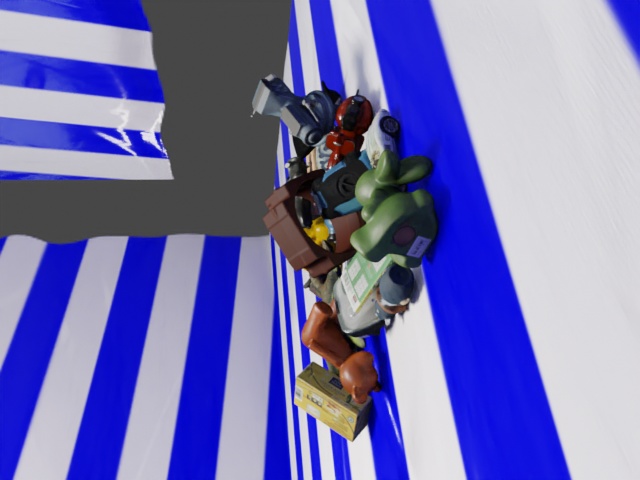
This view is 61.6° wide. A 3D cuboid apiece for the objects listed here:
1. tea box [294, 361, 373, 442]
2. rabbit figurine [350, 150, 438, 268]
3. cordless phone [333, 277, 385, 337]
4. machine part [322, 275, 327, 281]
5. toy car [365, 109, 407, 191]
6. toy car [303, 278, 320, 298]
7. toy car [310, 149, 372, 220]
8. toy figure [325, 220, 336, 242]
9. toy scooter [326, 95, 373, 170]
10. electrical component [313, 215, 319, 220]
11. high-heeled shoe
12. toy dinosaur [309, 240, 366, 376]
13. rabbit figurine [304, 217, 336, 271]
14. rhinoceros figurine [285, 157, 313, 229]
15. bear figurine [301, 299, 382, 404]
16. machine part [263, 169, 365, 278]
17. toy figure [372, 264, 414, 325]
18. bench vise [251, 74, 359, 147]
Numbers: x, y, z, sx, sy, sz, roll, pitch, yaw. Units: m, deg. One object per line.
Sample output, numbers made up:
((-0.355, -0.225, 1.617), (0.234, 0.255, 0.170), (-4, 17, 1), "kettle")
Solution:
((0.028, 0.363, 1.217), (0.068, 0.170, 0.098), (-36, -37, -44), "tea box")
((0.101, -0.063, 0.833), (0.170, 0.121, 0.159), (-118, 39, -48), "rabbit figurine")
((0.100, 0.086, 1.038), (0.147, 0.089, 0.184), (-102, 28, -47), "cordless phone")
((0.036, 0.145, 1.417), (0.039, 0.084, 0.138), (16, 117, 56), "machine part")
((0.114, -0.136, 0.964), (0.073, 0.056, 0.201), (122, 145, -72), "toy car")
((0.006, 0.140, 1.534), (0.053, 0.089, 0.202), (-55, 3, -10), "toy car")
((0.068, -0.103, 1.070), (0.103, 0.162, 0.109), (-3, -115, -61), "toy car")
((0.052, -0.084, 1.259), (0.089, 0.082, 0.180), (-15, 69, 61), "toy figure")
((0.055, -0.220, 1.087), (0.135, 0.075, 0.183), (49, -118, -82), "toy scooter")
((-0.018, -0.057, 1.550), (0.058, 0.115, 0.134), (-97, 11, -52), "electrical component")
((-0.005, -0.282, 1.354), (0.145, 0.086, 0.248), (60, -133, -64), "high-heeled shoe")
((0.040, 0.230, 1.308), (0.199, 0.105, 0.470), (-147, 50, -73), "toy dinosaur")
((-0.003, -0.004, 1.453), (0.122, 0.162, 0.173), (-85, 19, -52), "rabbit figurine")
((-0.058, -0.117, 1.368), (0.112, 0.073, 0.190), (120, 147, -72), "rhinoceros figurine")
((0.056, 0.223, 1.092), (0.196, 0.120, 0.132), (39, 114, 27), "bear figurine")
((-0.006, -0.036, 1.127), (0.087, 0.201, 0.201), (-34, 88, 42), "machine part")
((0.127, 0.096, 0.929), (0.154, 0.058, 0.064), (96, 175, -59), "toy figure")
((-0.023, -0.288, 1.198), (0.224, 0.240, 0.128), (44, 127, 38), "bench vise")
